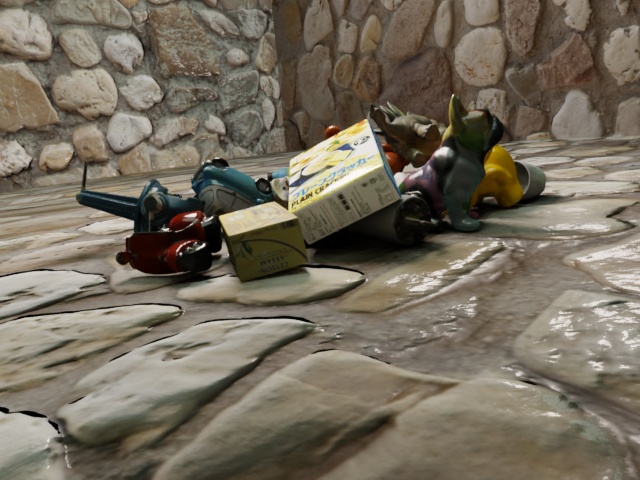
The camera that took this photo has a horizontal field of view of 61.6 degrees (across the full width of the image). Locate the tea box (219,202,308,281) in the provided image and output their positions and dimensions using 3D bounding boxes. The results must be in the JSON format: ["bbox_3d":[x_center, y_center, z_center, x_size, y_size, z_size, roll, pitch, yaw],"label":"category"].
[{"bbox_3d":[-0.086,-0.003,0.773,0.098,0.068,0.170,-16,16,-10],"label":"tea box"}]

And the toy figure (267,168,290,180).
[{"bbox_3d":[-0.053,-0.156,1.438,0.180,0.082,0.089,-2,23,-6],"label":"toy figure"}]

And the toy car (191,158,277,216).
[{"bbox_3d":[-0.166,-0.073,1.005,0.161,0.103,0.109,30,-45,-25],"label":"toy car"}]

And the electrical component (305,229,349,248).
[{"bbox_3d":[-0.002,-0.003,0.862,0.094,0.021,0.063,-16,17,-43],"label":"electrical component"}]

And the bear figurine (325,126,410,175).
[{"bbox_3d":[0.096,-0.179,1.233,0.196,0.120,0.132,22,10,15],"label":"bear figurine"}]

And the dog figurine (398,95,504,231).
[{"bbox_3d":[0.206,-0.128,0.898,0.192,0.219,0.108,0,10,20],"label":"dog figurine"}]

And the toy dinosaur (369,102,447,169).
[{"bbox_3d":[0.226,-0.206,1.128,0.471,0.105,0.199,13,25,-50],"label":"toy dinosaur"}]

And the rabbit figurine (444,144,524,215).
[{"bbox_3d":[0.291,-0.112,1.003,0.173,0.162,0.122,-34,39,-30],"label":"rabbit figurine"}]

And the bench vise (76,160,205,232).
[{"bbox_3d":[-0.324,-0.054,0.954,0.241,0.128,0.223,13,5,0],"label":"bench vise"}]

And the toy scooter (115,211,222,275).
[{"bbox_3d":[-0.220,0.007,0.793,0.135,0.075,0.184,-6,17,-1],"label":"toy scooter"}]

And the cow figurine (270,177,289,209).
[{"bbox_3d":[-0.022,-0.095,1.106,0.195,0.085,0.127,1,-33,-34],"label":"cow figurine"}]

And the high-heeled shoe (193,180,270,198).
[{"bbox_3d":[-0.159,-0.071,1.193,0.249,0.086,0.145,9,-21,-13],"label":"high-heeled shoe"}]

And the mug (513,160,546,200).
[{"bbox_3d":[0.409,-0.118,1.108,0.107,0.080,0.110,0,1,-40],"label":"mug"}]

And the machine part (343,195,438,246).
[{"bbox_3d":[0.092,-0.039,0.861,0.079,0.079,0.243,-14,14,-33],"label":"machine part"}]
